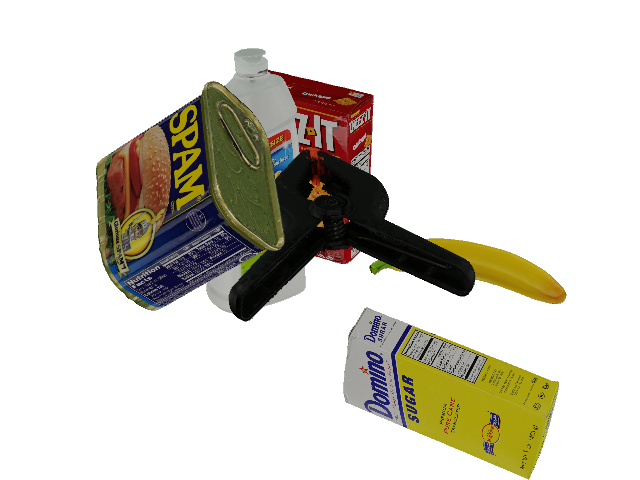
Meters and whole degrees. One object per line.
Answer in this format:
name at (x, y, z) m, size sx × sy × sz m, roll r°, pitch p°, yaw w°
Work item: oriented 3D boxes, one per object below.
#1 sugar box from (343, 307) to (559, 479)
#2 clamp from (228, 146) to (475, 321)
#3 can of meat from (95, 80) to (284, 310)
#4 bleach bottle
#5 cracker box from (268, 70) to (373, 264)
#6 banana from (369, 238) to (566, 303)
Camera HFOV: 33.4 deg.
sugar box at (0.107, 0.129, 0.904) m, size 0.176 × 0.093 × 0.048 m, roll 18°, pitch 46°, yaw 16°
clamp at (0.019, -0.011, 0.778) m, size 0.164 × 0.036 × 0.210 m, roll -2°, pitch 31°, yaw -1°
can of meat at (-0.073, -0.023, 0.578) m, size 0.084 × 0.102 × 0.057 m, roll -29°, pitch -42°, yaw 22°
bleach bottle at (-0.068, -0.059, 1.038) m, size 0.102 × 0.251 × 0.068 m, roll -16°, pitch 29°, yaw -26°
cracker box at (-0.024, -0.090, 1.329) m, size 0.164 × 0.214 × 0.072 m, roll 17°, pitch 36°, yaw 24°
banana at (0.153, 0.030, 1.097) m, size 0.198 × 0.037 × 0.069 m, roll 7°, pitch 43°, yaw 12°
